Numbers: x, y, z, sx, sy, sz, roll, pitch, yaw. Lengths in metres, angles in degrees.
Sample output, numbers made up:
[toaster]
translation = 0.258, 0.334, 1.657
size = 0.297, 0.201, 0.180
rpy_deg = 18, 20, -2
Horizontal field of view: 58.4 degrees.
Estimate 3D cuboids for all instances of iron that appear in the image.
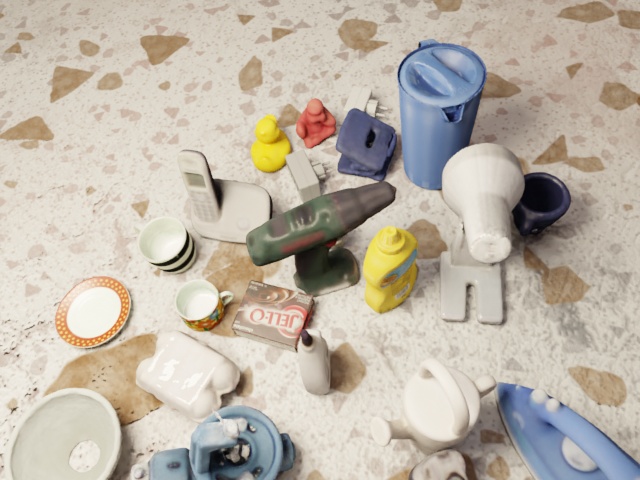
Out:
[iron]
translation = 0.329, 0.265, 0.734
size = 0.119, 0.141, 0.257
rpy_deg = -37, 63, -14

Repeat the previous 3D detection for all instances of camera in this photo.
[camera]
translation = 0.139, 0.356, 0.728
size = 0.137, 0.101, 0.143
rpy_deg = -18, 60, -4

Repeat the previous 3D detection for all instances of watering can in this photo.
[watering can]
translation = 0.152, 0.221, 0.750
size = 0.100, 0.194, 0.173
rpy_deg = 38, 71, 25

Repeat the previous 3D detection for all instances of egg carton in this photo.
[egg carton]
translation = -0.200, 0.205, 0.872
size = 0.150, 0.069, 0.107
rpy_deg = 24, 65, 19

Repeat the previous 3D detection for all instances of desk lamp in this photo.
[desk lamp]
translation = 0.241, -0.007, 0.860
size = 0.117, 0.214, 0.203
rpy_deg = 1, 60, 8

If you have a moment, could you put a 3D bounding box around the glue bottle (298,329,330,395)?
[glue bottle]
translation = -0.011, 0.162, 0.815
size = 0.037, 0.173, 0.078
rpy_deg = -2, 60, 6

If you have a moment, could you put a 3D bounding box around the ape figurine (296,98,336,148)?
[ape figurine]
translation = -0.008, -0.231, 1.090
size = 0.077, 0.092, 0.076
rpy_deg = 5, 61, 9

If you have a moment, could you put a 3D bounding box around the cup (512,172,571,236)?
[cup]
translation = 0.347, -0.039, 0.936
size = 0.091, 0.095, 0.118
rpy_deg = 23, 65, 19

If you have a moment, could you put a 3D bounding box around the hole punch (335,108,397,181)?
[hole punch]
translation = 0.087, -0.177, 1.048
size = 0.101, 0.091, 0.109
rpy_deg = 13, 62, 14

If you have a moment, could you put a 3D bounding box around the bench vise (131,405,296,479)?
[bench vise]
translation = -0.142, 0.287, 0.731
size = 0.207, 0.220, 0.121
rpy_deg = -28, 61, -9

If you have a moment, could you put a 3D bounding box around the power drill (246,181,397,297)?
[power drill]
translation = 0.008, 0.003, 0.884
size = 0.229, 0.209, 0.075
rpy_deg = -18, 59, -4

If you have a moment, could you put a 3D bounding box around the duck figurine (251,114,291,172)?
[duck figurine]
translation = -0.098, -0.188, 1.078
size = 0.077, 0.086, 0.104
rpy_deg = 4, 61, 9

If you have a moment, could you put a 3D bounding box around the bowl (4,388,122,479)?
[bowl]
translation = -0.357, 0.306, 0.829
size = 0.167, 0.075, 0.167
rpy_deg = -3, 60, 5

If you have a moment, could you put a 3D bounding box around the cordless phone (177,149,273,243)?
[cordless phone]
translation = -0.160, -0.077, 0.964
size = 0.147, 0.185, 0.094
rpy_deg = 6, 61, 10
